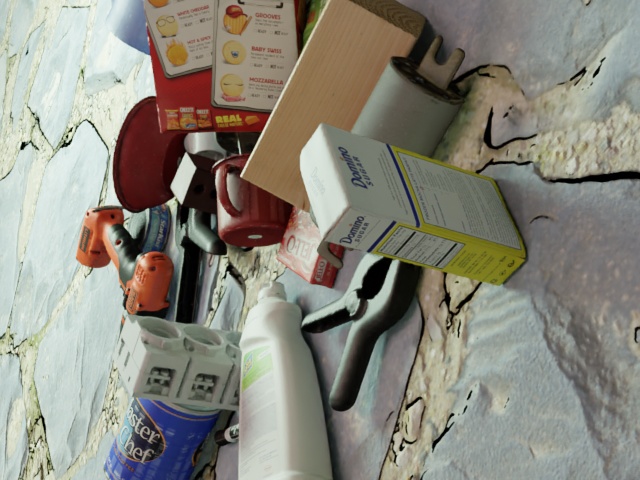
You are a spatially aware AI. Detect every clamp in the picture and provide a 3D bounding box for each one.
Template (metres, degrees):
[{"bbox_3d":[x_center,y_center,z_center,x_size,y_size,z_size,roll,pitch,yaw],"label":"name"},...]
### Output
[{"bbox_3d":[-0.155,-0.007,1.353,0.165,0.036,0.210,124,148,-46],"label":"clamp"},{"bbox_3d":[0.038,0.061,0.996,0.172,0.039,0.120,-59,39,18],"label":"clamp"}]

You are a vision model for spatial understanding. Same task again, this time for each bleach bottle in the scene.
[{"bbox_3d":[-0.038,0.150,1.069,0.103,0.068,0.251,-36,44,37],"label":"bleach bottle"}]

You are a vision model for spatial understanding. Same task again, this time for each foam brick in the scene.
[{"bbox_3d":[-0.133,-0.066,1.304,0.053,0.078,0.051,-65,30,19],"label":"foam brick"}]

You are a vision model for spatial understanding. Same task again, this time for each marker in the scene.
[{"bbox_3d":[-0.083,0.208,1.164,0.121,0.020,0.020,-30,53,53],"label":"marker"}]

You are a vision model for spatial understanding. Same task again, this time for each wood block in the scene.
[{"bbox_3d":[0.013,-0.140,1.042,0.206,0.091,0.090,-61,3,26],"label":"wood block"}]

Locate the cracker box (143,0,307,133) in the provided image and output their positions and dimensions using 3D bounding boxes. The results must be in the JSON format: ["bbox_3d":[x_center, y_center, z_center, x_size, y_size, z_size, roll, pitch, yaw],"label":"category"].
[{"bbox_3d":[-0.097,-0.225,1.141,0.072,0.164,0.214,-71,-21,-64],"label":"cracker box"}]

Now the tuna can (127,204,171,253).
[{"bbox_3d":[-0.246,-0.015,1.522,0.086,0.033,0.086,-32,52,52],"label":"tuna can"}]

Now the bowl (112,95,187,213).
[{"bbox_3d":[-0.212,-0.109,1.429,0.055,0.162,0.162,13,90,19],"label":"bowl"}]

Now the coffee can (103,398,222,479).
[{"bbox_3d":[-0.180,0.222,1.242,0.140,0.102,0.103,-64,32,21],"label":"coffee can"}]

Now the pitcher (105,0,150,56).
[{"bbox_3d":[-0.135,-0.323,1.204,0.145,0.149,0.243,-106,37,-57],"label":"pitcher"}]

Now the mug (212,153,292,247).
[{"bbox_3d":[-0.077,-0.044,1.169,0.093,0.117,0.081,-11,70,23],"label":"mug"}]

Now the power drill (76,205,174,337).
[{"bbox_3d":[-0.272,0.056,1.473,0.188,0.057,0.185,48,128,35],"label":"power drill"}]

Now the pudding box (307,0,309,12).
[{"bbox_3d":[-0.019,-0.323,1.251,0.090,0.039,0.113,-36,48,49],"label":"pudding box"}]

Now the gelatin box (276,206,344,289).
[{"bbox_3d":[-0.007,0.001,1.106,0.089,0.030,0.073,34,108,59],"label":"gelatin box"}]

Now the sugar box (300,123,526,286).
[{"bbox_3d":[0.072,-0.025,0.831,0.048,0.176,0.093,-54,37,35],"label":"sugar box"}]
